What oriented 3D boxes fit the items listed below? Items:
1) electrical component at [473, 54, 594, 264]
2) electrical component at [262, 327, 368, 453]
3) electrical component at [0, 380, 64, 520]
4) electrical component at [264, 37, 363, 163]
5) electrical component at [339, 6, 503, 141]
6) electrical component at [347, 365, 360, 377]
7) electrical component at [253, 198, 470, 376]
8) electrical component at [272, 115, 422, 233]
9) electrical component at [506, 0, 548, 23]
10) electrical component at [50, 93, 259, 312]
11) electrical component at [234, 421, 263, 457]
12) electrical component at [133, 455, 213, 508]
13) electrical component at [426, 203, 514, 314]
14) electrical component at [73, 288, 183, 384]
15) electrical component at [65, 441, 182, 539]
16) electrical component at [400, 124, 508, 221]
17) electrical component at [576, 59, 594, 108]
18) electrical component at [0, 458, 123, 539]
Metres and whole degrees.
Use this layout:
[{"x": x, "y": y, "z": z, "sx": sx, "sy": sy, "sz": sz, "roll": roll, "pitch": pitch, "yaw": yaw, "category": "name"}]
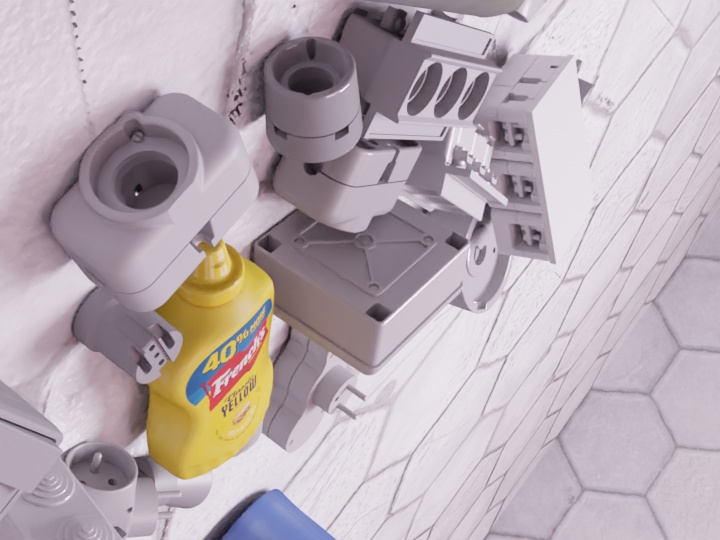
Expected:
[{"x": 0.143, "y": -0.093, "z": 0.898, "sx": 0.089, "sy": 0.062, "sz": 0.150, "roll": -51, "pitch": 138, "yaw": -38, "category": "electrical component"}, {"x": -0.027, "y": 0.089, "z": 0.850, "sx": 0.052, "sy": 0.074, "sz": 0.138, "roll": -20, "pitch": 140, "yaw": -59, "category": "electrical component"}, {"x": -0.183, "y": 0.082, "z": 0.493, "sx": 0.061, "sy": 0.061, "sz": 0.096, "roll": -53, "pitch": 160, "yaw": -9, "category": "electrical component"}, {"x": -0.027, "y": -0.095, "z": 0.595, "sx": 0.055, "sy": 0.055, "sz": 0.047, "roll": -46, "pitch": 154, "yaw": -27, "category": "electrical component"}, {"x": 0.034, "y": -0.124, "z": 0.676, "sx": 0.121, "sy": 0.063, "sz": 0.078, "roll": -12, "pitch": 132, "yaw": -63, "category": "electrical component"}, {"x": -0.025, "y": 0.087, "z": 0.906, "sx": 0.046, "sy": 0.040, "sz": 0.040, "roll": -55, "pitch": 161, "yaw": 16, "category": "electrical component"}, {"x": 0.000, "y": 0.000, "z": 0.724, "sx": 0.109, "sy": 0.109, "sz": 0.056, "roll": -41, "pitch": 152, "yaw": -38, "category": "electrical component"}, {"x": -0.009, "y": -0.063, "z": 0.684, "sx": 0.095, "sy": 0.054, "sz": 0.059, "roll": -16, "pitch": 136, "yaw": -61, "category": "electrical component"}, {"x": 0.115, "y": -0.220, "z": 0.745, "sx": 0.077, "sy": 0.044, "sz": 0.079, "roll": -59, "pitch": 160, "yaw": 8, "category": "electrical component"}, {"x": -0.099, "y": -0.035, "z": 0.520, "sx": 0.095, "sy": 0.054, "sz": 0.059, "roll": -50, "pitch": 160, "yaw": -16, "category": "electrical component"}, {"x": -0.092, "y": 0.113, "z": 0.781, "sx": 0.043, "sy": 0.043, "sz": 0.062, "roll": -42, "pitch": 157, "yaw": -34, "category": "electrical component"}, {"x": -0.136, "y": 0.143, "z": 0.730, "sx": 0.044, "sy": 0.044, "sz": 0.065, "roll": -59, "pitch": 155, "yaw": 9, "category": "electrical component"}, {"x": 0.089, "y": -0.020, "z": 0.956, "sx": 0.108, "sy": 0.060, "sz": 0.108, "roll": -27, "pitch": 123, "yaw": -53, "category": "electrical component"}, {"x": -0.124, "y": 0.034, "z": 0.578, "sx": 0.040, "sy": 0.046, "sz": 0.040, "roll": -46, "pitch": 158, "yaw": -24, "category": "electrical component"}, {"x": -0.151, "y": 0.148, "z": 0.670, "sx": 0.079, "sy": 0.043, "sz": 0.077, "roll": 3, "pitch": 125, "yaw": -30, "category": "electrical component"}, {"x": 0.062, "y": -0.080, "z": 0.800, "sx": 0.121, "sy": 0.079, "sz": 0.063, "roll": 18, "pitch": 85, "yaw": -70, "category": "electrical component"}, {"x": 0.162, "y": -0.146, "z": 0.939, "sx": 0.042, "sy": 0.064, "sz": 0.081, "roll": -52, "pitch": 162, "yaw": -38, "category": "electrical component"}, {"x": -0.172, "y": 0.162, "z": 0.591, "sx": 0.048, "sy": 0.100, "sz": 0.099, "roll": -18, "pitch": 139, "yaw": -42, "category": "electrical component"}]
